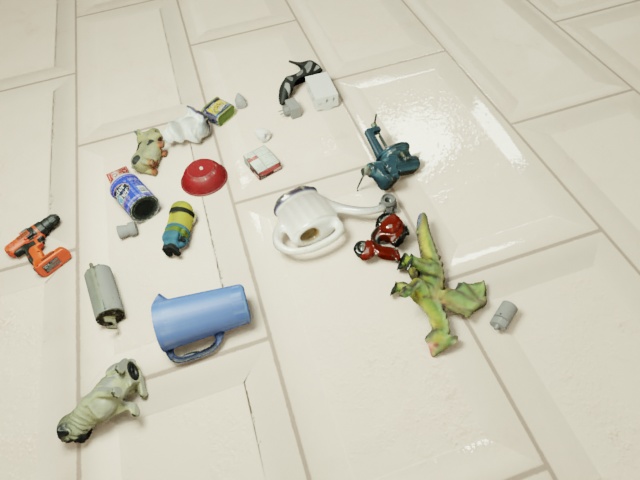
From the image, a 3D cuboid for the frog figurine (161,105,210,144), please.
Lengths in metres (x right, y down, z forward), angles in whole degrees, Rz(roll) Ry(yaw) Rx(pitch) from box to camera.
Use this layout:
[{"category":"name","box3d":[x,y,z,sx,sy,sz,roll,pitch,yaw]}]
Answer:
[{"category":"frog figurine","box3d":[-0.480,-0.393,1.853,0.138,0.121,0.160,38,80,14]}]

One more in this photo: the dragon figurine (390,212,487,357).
[{"category":"dragon figurine","box3d":[0.332,0.113,1.389,0.243,0.119,0.419,23,58,2]}]

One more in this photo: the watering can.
[{"category":"watering can","box3d":[0.005,-0.078,1.549,0.350,0.101,0.228,-26,54,-14]}]
